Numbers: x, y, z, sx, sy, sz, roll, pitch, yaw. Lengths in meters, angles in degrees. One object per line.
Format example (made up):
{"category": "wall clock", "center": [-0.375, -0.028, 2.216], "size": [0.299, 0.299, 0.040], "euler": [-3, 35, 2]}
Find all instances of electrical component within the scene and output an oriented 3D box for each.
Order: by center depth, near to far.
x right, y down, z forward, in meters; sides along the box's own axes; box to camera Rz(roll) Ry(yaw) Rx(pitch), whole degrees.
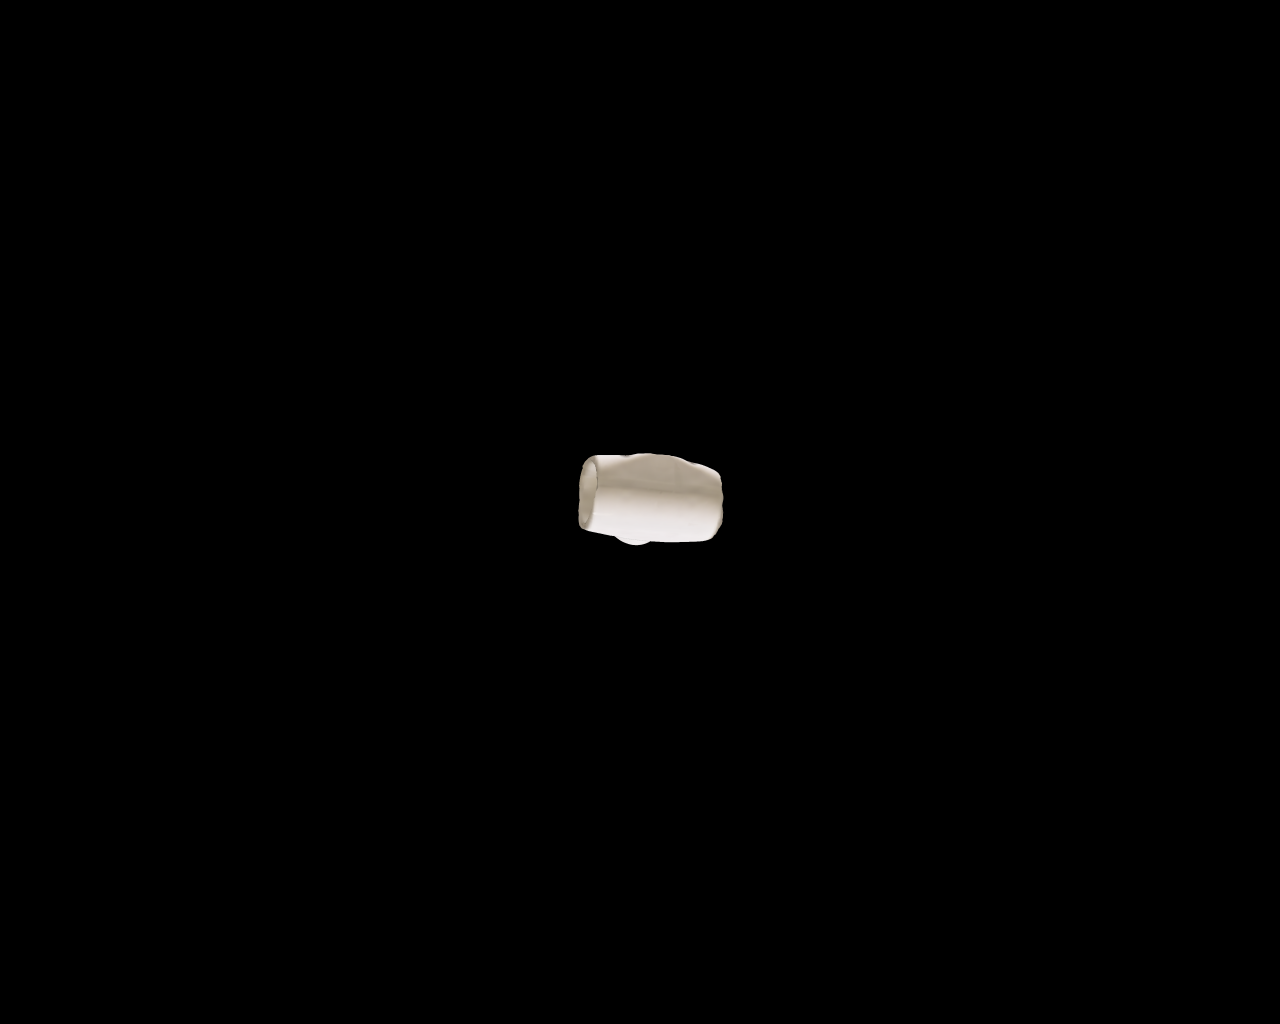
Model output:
{"category": "electrical component", "center": [0.001, -0.003, 0.650], "size": [0.077, 0.044, 0.079], "euler": [6, -19, -16]}
